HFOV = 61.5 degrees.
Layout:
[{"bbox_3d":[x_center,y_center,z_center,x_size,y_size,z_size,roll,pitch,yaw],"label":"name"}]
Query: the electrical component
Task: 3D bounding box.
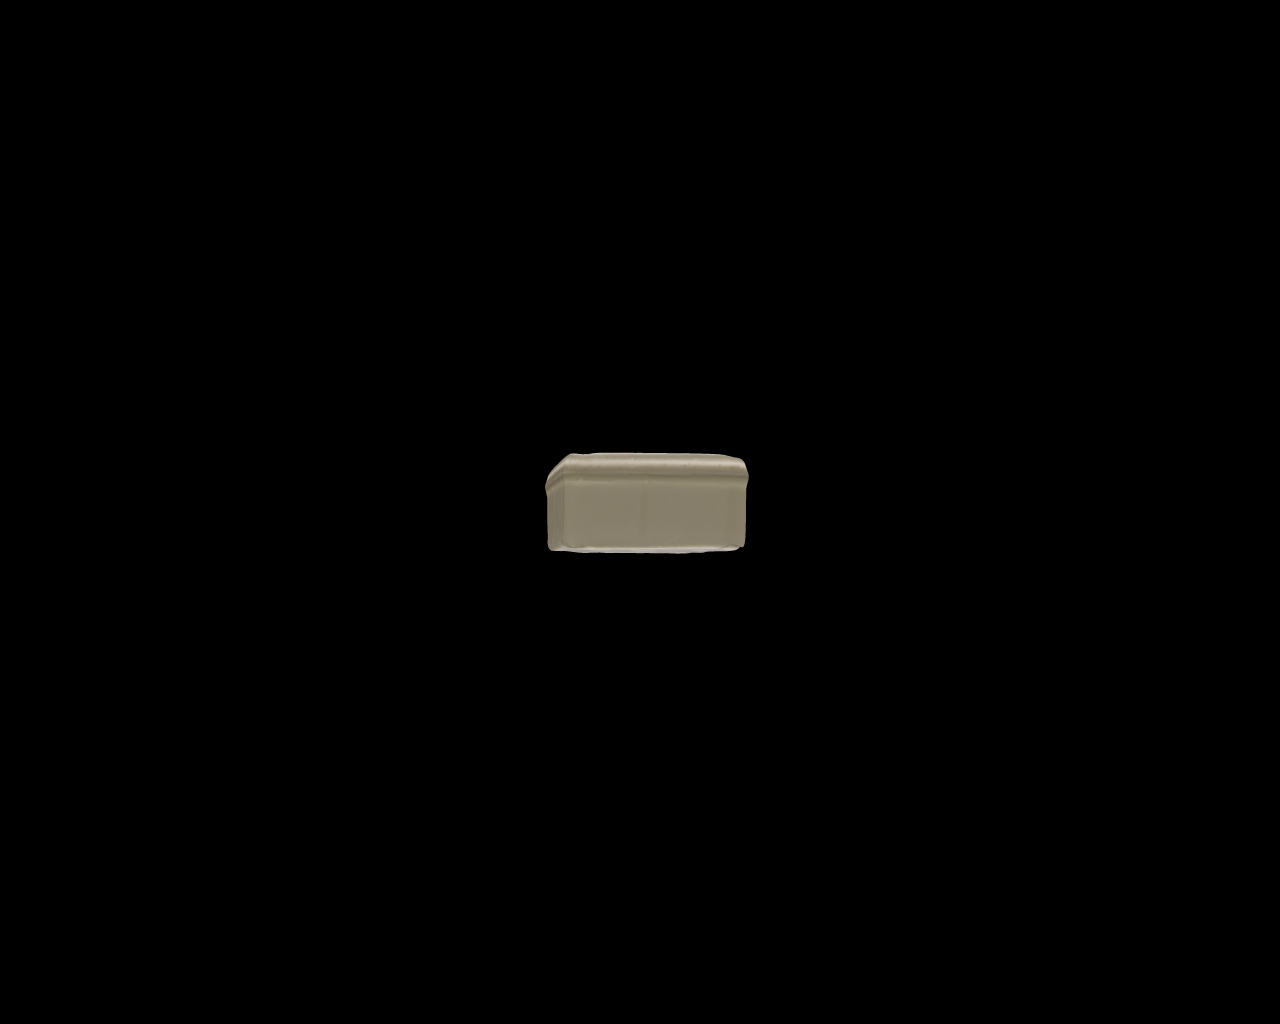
[{"bbox_3d":[0.001,-0.003,0.650,0.109,0.056,0.108,1,-3,-11],"label":"electrical component"}]
